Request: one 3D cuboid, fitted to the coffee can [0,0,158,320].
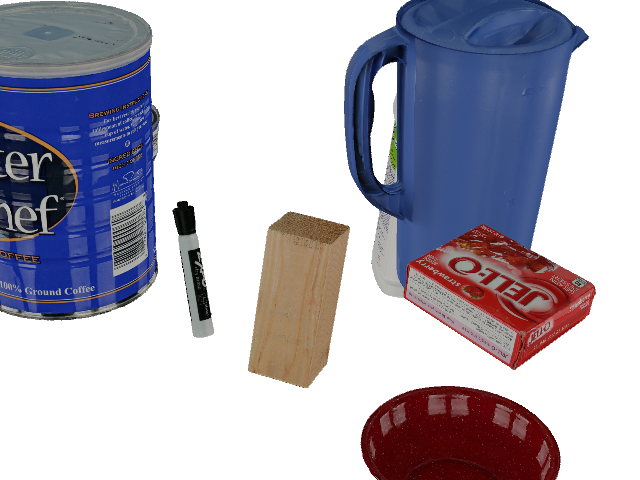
[{"bbox_3d":[-0.139,-0.044,0.564,0.103,0.140,0.103,2,29,-1],"label":"coffee can"}]

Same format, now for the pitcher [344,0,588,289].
[{"bbox_3d":[0.109,-0.065,0.842,0.149,0.243,0.144,16,35,22],"label":"pitcher"}]

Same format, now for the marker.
[{"bbox_3d":[-0.112,0.025,0.934,0.020,0.121,0.020,-7,12,1],"label":"marker"}]

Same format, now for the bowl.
[{"bbox_3d":[0.113,0.189,0.880,0.162,0.055,0.162,0,29,0],"label":"bowl"}]

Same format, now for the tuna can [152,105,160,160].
[{"bbox_3d":[-0.160,-0.078,0.770,0.086,0.034,0.086,6,28,-3],"label":"tuna can"}]

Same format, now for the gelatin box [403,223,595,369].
[{"bbox_3d":[0.107,0.031,0.641,0.073,0.030,0.089,-26,44,-37],"label":"gelatin box"}]

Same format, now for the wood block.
[{"bbox_3d":[-0.030,0.078,1.428,0.090,0.206,0.090,14,21,13],"label":"wood block"}]

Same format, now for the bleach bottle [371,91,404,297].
[{"bbox_3d":[0.100,-0.072,1.118,0.068,0.251,0.102,1,26,-8],"label":"bleach bottle"}]
